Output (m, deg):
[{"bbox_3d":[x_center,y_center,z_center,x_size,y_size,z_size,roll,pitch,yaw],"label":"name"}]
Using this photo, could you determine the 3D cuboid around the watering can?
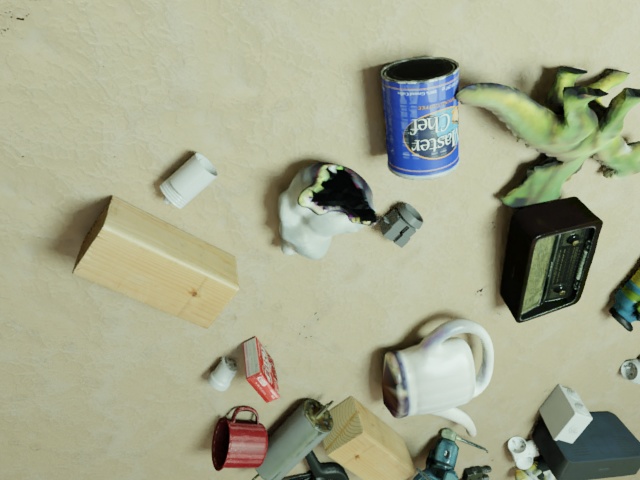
[{"bbox_3d":[0.231,0.297,1.010,0.225,0.106,0.340,-10,122,-7],"label":"watering can"}]

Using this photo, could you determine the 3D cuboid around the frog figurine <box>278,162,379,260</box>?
[{"bbox_3d":[0.002,-0.039,0.771,0.137,0.125,0.156,-2,158,-23],"label":"frog figurine"}]

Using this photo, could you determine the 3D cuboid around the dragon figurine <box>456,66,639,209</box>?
[{"bbox_3d":[0.356,-0.136,0.782,0.411,0.125,0.237,-5,131,-15],"label":"dragon figurine"}]
